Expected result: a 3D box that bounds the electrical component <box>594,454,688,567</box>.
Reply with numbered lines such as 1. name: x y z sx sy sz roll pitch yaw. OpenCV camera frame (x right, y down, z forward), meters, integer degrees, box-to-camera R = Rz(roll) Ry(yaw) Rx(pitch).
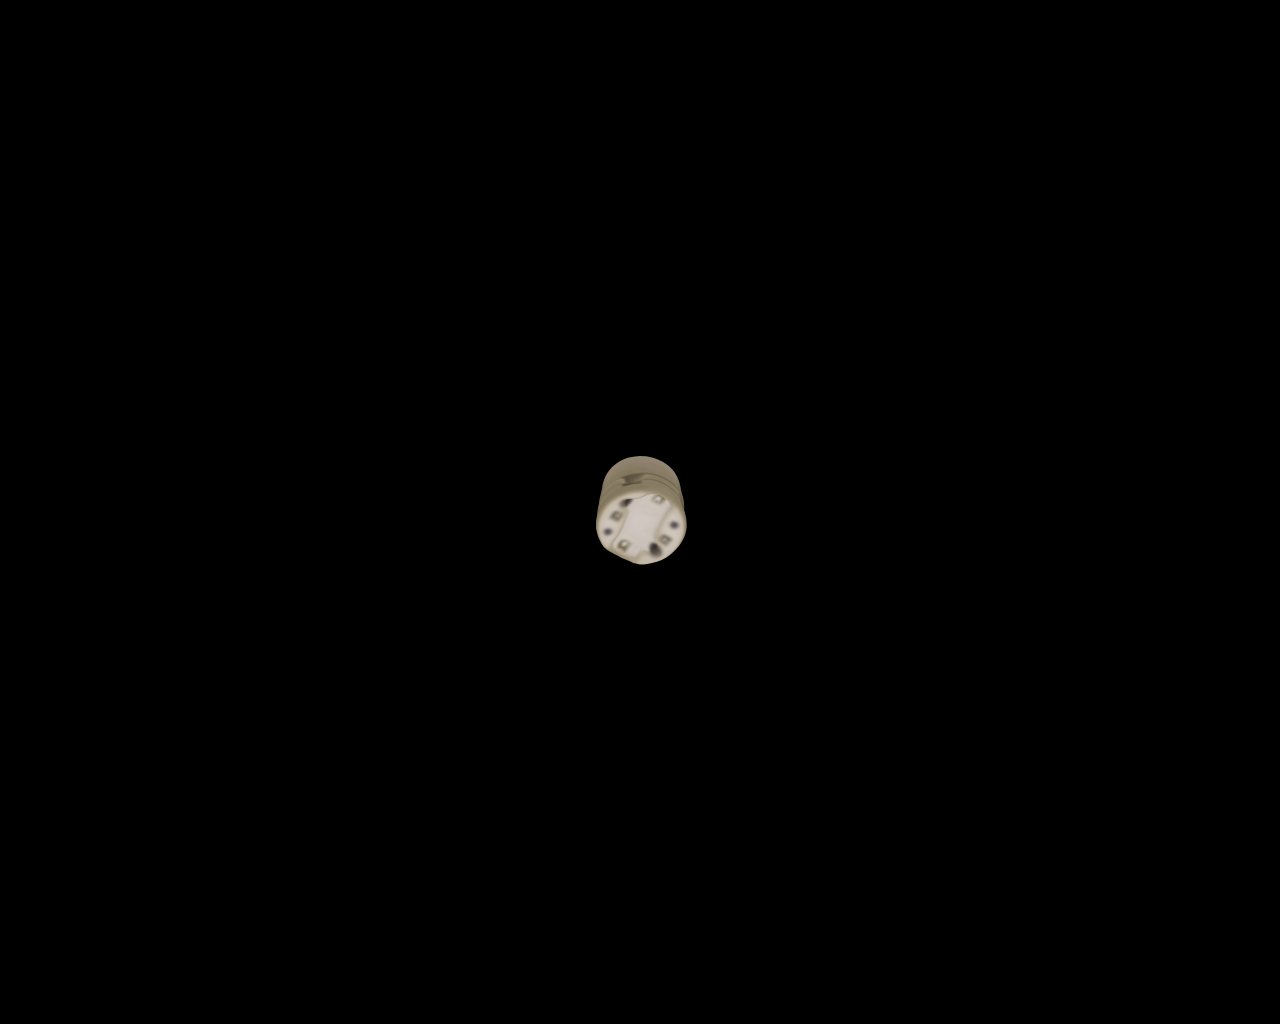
1. electrical component: 0.001 -0.003 0.650 0.055 0.055 0.047 0 33 0
